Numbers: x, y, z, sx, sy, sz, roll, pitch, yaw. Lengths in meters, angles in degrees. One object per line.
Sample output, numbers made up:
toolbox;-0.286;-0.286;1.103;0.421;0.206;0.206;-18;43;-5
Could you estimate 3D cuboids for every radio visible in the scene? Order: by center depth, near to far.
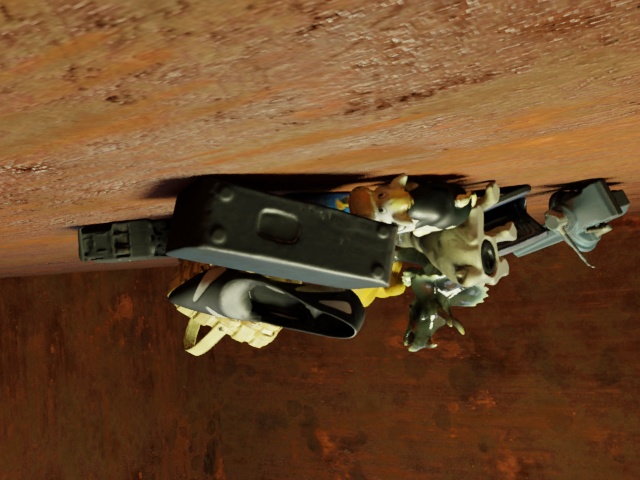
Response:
radio;-0.039;0.000;0.578;0.229;0.073;0.131;11;169;-21

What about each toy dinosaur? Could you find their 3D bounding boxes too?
toy dinosaur;0.264;0.026;0.986;0.192;0.131;0.405;15;-137;43

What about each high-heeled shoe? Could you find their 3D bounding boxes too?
high-heeled shoe;-0.070;0.093;0.694;0.249;0.086;0.145;-7;-153;-9

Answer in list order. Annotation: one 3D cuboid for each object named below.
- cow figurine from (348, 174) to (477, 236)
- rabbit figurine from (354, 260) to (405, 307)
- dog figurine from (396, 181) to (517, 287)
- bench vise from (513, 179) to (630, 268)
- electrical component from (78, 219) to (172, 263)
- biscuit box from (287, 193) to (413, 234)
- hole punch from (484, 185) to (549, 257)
cow figurine;0.114;-0.040;0.643;0.098;0.068;0.167;-8;177;44
rabbit figurine;0.100;0.075;1.089;0.173;0.122;0.162;11;155;-43
dog figurine;0.166;0.007;0.782;0.191;0.121;0.172;-9;-157;39
bench vise;0.426;-0.022;0.952;0.223;0.129;0.240;-27;172;-38
electrical component;-0.284;0.003;0.826;0.134;0.058;0.115;-5;179;3
biscuit box;0.037;-0.032;0.735;0.203;0.059;0.063;-4;177;-27
hole punch;0.296;-0.027;0.883;0.142;0.092;0.116;-25;179;1
